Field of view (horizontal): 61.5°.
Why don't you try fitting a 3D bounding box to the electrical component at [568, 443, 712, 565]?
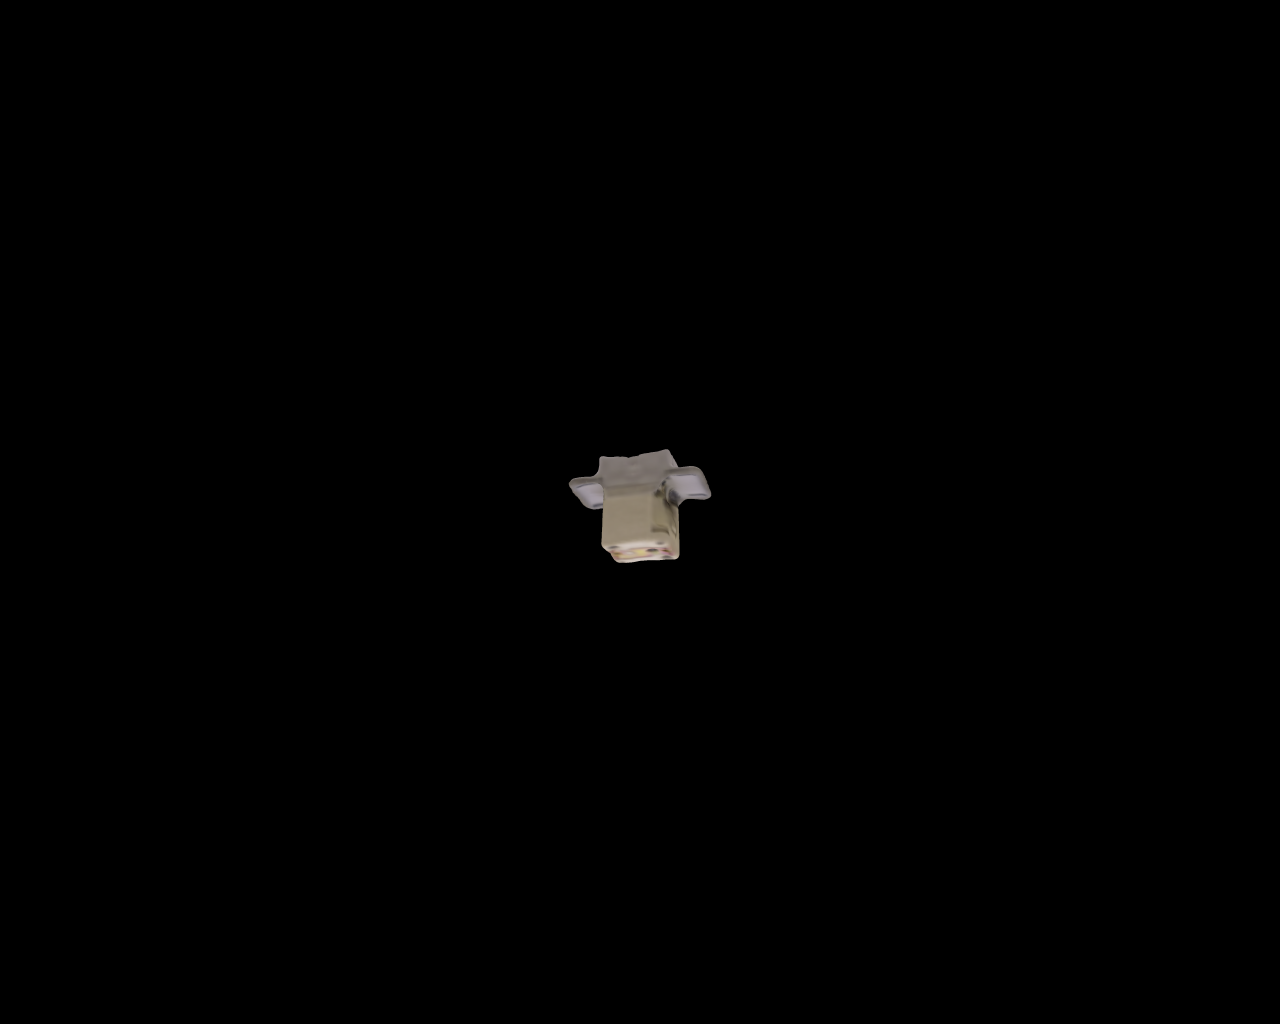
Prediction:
[{"bbox_3d":[0.001,-0.003,0.650,0.081,0.064,0.042,-6,-24,14],"label":"electrical component"}]
